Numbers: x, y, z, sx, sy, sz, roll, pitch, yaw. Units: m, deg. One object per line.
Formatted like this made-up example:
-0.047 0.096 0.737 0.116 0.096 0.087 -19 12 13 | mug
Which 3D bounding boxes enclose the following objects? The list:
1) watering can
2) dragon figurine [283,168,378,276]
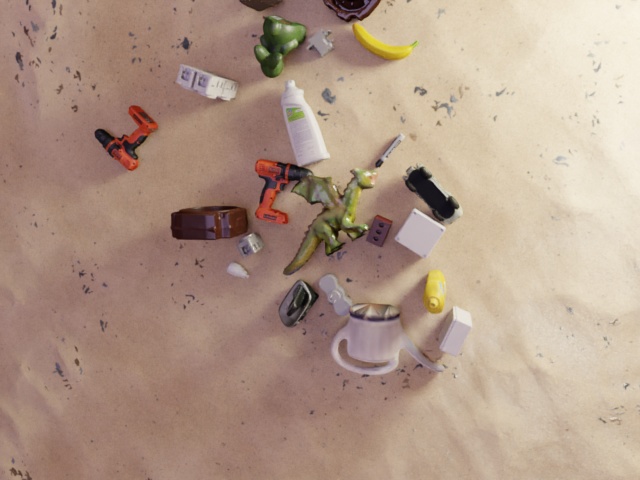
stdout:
0.205 0.300 1.551 0.348 0.105 0.222 2 101 2 | watering can
0.005 -0.077 1.536 0.407 0.123 0.243 -29 87 16 | dragon figurine
